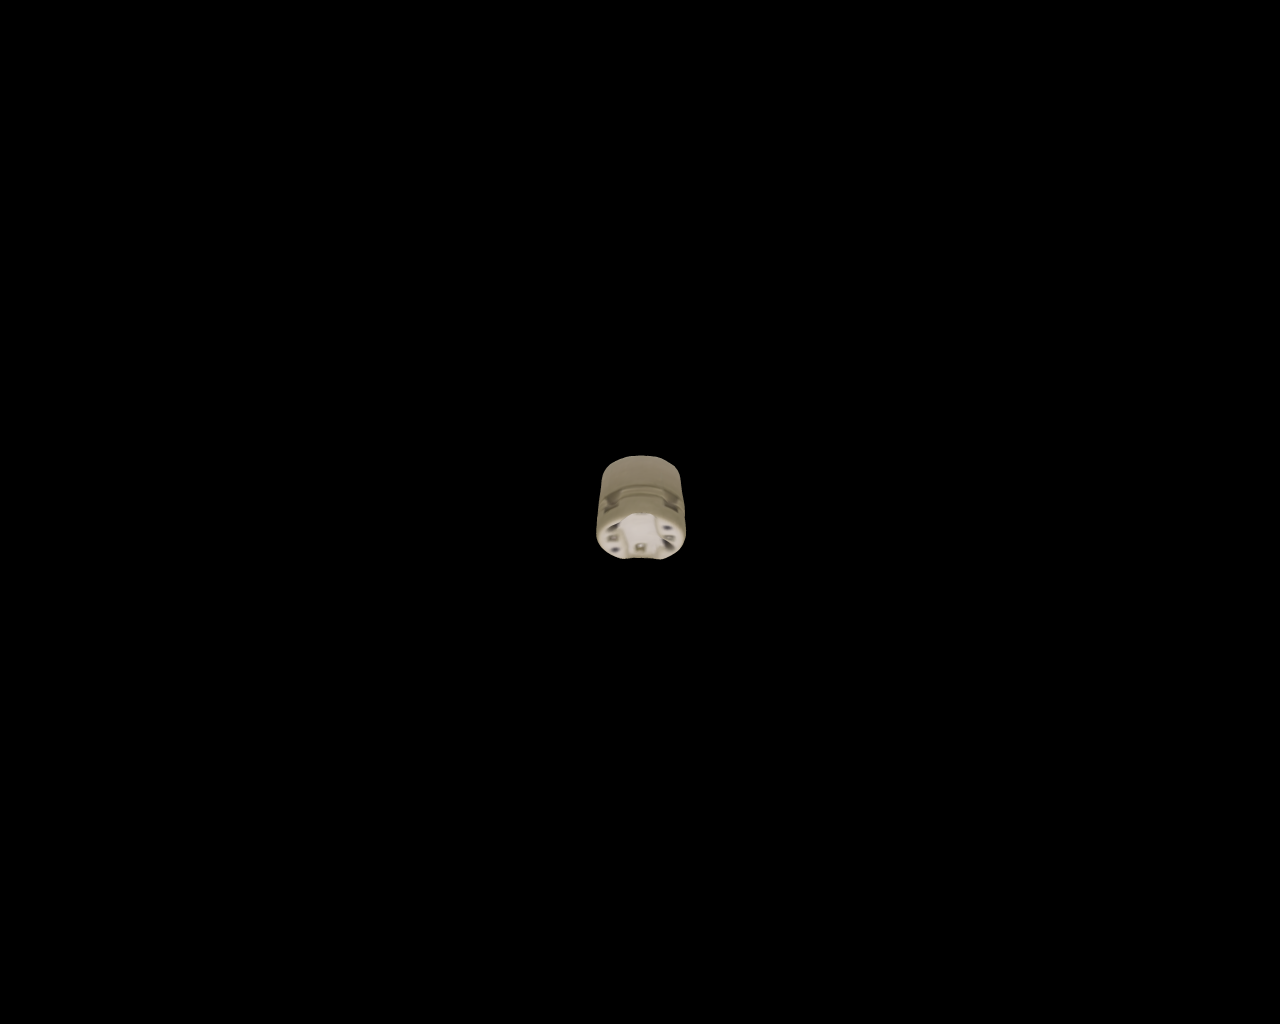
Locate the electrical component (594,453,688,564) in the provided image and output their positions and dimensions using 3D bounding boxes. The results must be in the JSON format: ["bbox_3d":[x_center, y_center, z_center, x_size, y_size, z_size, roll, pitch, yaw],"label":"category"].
[{"bbox_3d":[0.001,-0.003,0.650,0.055,0.047,0.055,0,-35,0],"label":"electrical component"}]
